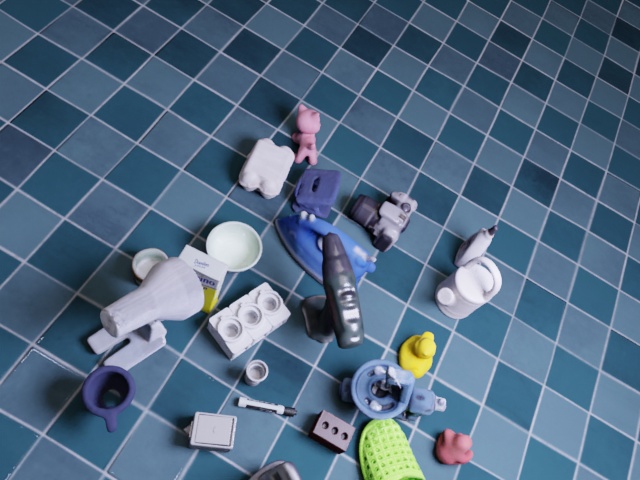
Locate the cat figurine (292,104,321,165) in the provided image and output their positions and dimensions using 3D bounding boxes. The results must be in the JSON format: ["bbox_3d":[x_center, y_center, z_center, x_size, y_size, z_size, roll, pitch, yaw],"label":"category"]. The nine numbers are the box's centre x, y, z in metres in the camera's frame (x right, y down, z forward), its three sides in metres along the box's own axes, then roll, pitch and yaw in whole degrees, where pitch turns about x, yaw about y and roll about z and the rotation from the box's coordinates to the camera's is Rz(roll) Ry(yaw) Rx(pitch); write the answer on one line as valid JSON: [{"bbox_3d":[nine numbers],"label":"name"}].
[{"bbox_3d":[-0.029,-0.270,1.432,0.067,0.117,0.128,1,64,-16],"label":"cat figurine"}]

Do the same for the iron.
[{"bbox_3d":[0.012,0.005,1.291,0.258,0.141,0.119,36,60,4],"label":"iron"}]

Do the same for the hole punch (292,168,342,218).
[{"bbox_3d":[-0.008,-0.119,1.377,0.101,0.091,0.109,18,60,-7],"label":"hole punch"}]

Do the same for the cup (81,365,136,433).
[{"bbox_3d":[-0.384,0.299,1.053,0.092,0.095,0.117,-7,66,-19],"label":"cup"}]

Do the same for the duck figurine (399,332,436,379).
[{"bbox_3d":[0.222,0.250,1.262,0.077,0.086,0.105,27,60,-2],"label":"duck figurine"}]

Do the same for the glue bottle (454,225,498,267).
[{"bbox_3d":[0.383,0.007,1.381,0.037,0.173,0.078,26,60,-2],"label":"glue bottle"}]

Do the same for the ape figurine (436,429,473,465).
[{"bbox_3d":[0.284,0.428,1.187,0.076,0.092,0.077,-18,70,-23],"label":"ape figurine"}]

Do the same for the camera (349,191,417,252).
[{"bbox_3d":[0.151,-0.069,1.393,0.137,0.100,0.143,32,60,1],"label":"camera"}]

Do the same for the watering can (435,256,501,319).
[{"bbox_3d":[0.343,0.108,1.306,0.101,0.194,0.173,43,61,8],"label":"watering can"}]

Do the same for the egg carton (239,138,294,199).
[{"bbox_3d":[-0.129,-0.175,1.382,0.107,0.069,0.150,22,60,-5],"label":"egg carton"}]

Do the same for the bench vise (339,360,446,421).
[{"bbox_3d":[0.161,0.291,1.146,0.208,0.219,0.121,-1,64,-17],"label":"bench vise"}]

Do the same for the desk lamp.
[{"bbox_3d":[-0.329,0.144,1.079,0.204,0.213,0.118,-36,78,-28],"label":"desk lamp"}]

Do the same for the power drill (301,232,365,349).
[{"bbox_3d":[0.024,0.125,1.195,0.076,0.208,0.229,-9,67,-20],"label":"power drill"}]

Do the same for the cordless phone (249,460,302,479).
[{"bbox_3d":[-0.055,0.464,1.015,0.094,0.185,0.147,-28,75,-26],"label":"cordless phone"}]
